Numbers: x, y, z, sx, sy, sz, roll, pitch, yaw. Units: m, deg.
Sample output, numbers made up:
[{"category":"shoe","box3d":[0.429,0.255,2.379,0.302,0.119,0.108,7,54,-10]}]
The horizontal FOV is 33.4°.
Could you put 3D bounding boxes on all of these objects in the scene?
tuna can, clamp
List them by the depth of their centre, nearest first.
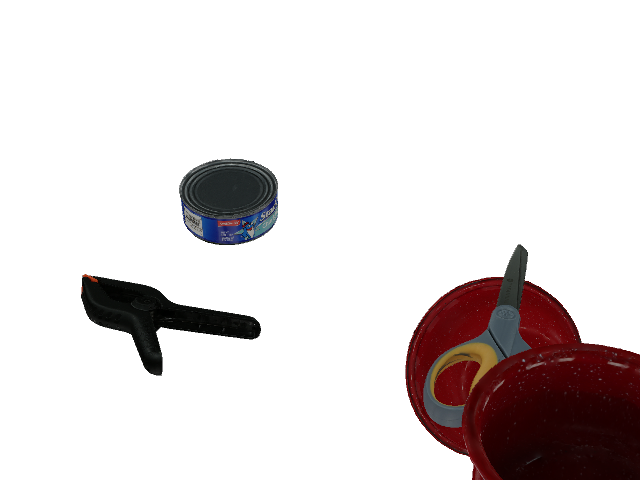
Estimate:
[{"category":"tuna can","box3d":[-0.079,-0.034,0.934,0.086,0.034,0.086,-1,39,0]},{"category":"clamp","box3d":[-0.192,0.085,1.159,0.210,0.036,0.164,18,20,26]}]

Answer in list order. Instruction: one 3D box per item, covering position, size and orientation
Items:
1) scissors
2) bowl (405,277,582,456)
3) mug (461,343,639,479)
[{"category":"scissors","box3d":[0.134,0.062,0.686,0.096,0.016,0.201,20,36,25]},{"category":"bowl","box3d":[0.156,0.114,0.903,0.162,0.162,0.055,0,6,-9]},{"category":"mug","box3d":[0.108,0.099,0.390,0.117,0.081,0.093,5,36,9]}]
